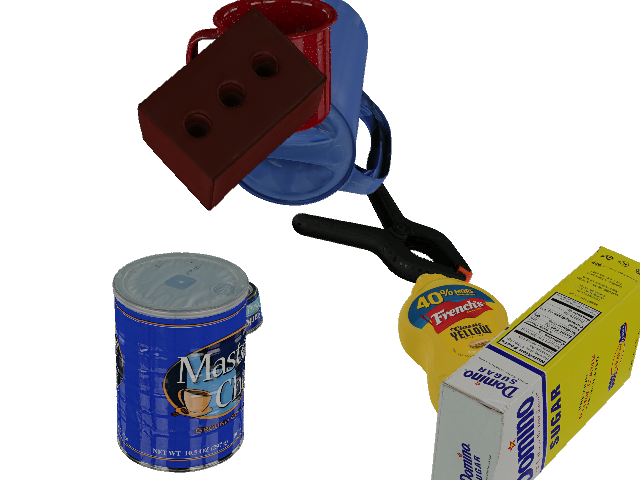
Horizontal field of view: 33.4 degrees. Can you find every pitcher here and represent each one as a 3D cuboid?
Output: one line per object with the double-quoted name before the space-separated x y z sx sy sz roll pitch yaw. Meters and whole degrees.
"pitcher" -0.007 -0.149 1.090 0.145 0.149 0.242 -8 35 16

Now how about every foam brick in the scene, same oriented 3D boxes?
"foam brick" -0.044 -0.064 0.524 0.078 0.053 0.051 -44 -5 -13

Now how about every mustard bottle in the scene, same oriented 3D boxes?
"mustard bottle" 0.120 0.082 0.928 0.096 0.058 0.192 -12 29 -8

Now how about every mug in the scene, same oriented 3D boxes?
"mug" -0.045 -0.133 0.814 0.117 0.081 0.093 1 32 5

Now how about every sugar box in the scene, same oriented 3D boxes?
"sugar box" 0.134 0.083 0.633 0.048 0.093 0.175 24 41 31

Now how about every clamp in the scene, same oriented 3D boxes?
"clamp" 0.080 0.000 1.254 0.210 0.036 0.164 38 42 26

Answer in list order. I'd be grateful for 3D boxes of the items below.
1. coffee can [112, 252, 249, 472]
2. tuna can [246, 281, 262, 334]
"coffee can" -0.109 0.093 0.835 0.103 0.140 0.103 3 24 -1
"tuna can" -0.100 0.067 1.036 0.086 0.034 0.086 -6 18 2
